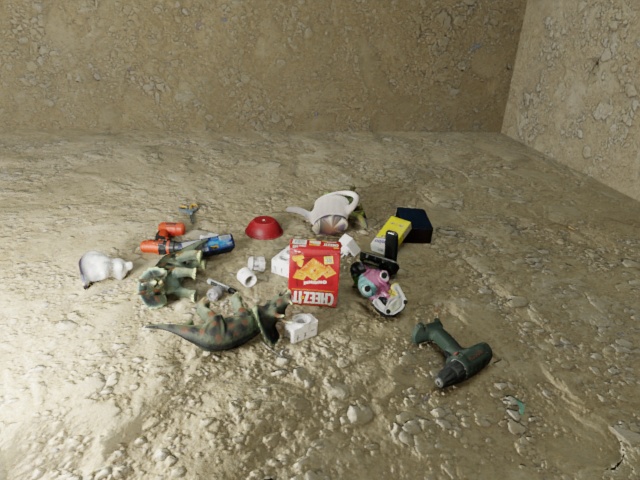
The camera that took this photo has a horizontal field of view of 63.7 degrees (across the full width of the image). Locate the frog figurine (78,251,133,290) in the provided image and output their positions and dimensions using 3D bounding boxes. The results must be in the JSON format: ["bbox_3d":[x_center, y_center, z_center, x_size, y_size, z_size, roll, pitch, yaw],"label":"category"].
[{"bbox_3d":[-0.713,0.087,1.720,0.160,0.122,0.138,-16,10,-14],"label":"frog figurine"}]

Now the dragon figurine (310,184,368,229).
[{"bbox_3d":[0.078,-0.135,2.341,0.242,0.120,0.419,-14,28,4],"label":"dragon figurine"}]

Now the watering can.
[{"bbox_3d":[0.007,-0.112,2.218,0.346,0.102,0.230,-14,41,17],"label":"watering can"}]
